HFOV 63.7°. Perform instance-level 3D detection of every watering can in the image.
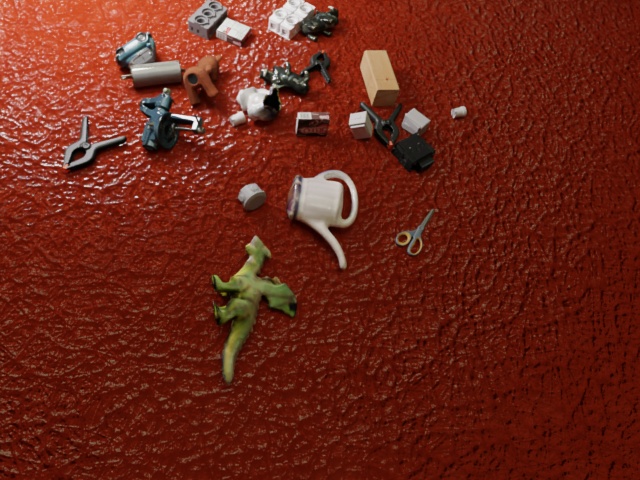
[{"bbox_3d":[0.005,-0.080,1.599,0.224,0.102,0.355,9,59,-3],"label":"watering can"}]

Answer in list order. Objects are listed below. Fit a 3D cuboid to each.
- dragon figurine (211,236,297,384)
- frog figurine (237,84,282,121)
[{"bbox_3d":[-0.176,0.178,1.425,0.243,0.119,0.418,-3,62,-20],"label":"dragon figurine"},{"bbox_3d":[-0.222,-0.478,1.816,0.159,0.121,0.140,-1,63,32],"label":"frog figurine"}]
